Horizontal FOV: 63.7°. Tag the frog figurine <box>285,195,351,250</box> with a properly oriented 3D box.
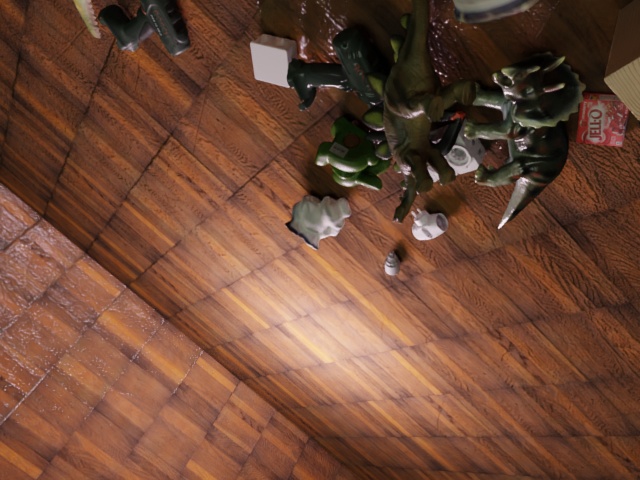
[{"bbox_3d":[0.004,-0.069,1.364,0.158,0.124,0.137,-42,94,16],"label":"frog figurine"}]

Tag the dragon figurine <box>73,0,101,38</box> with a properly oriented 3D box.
[{"bbox_3d":[-0.541,-0.647,1.116,0.242,0.125,0.402,-4,139,30],"label":"dragon figurine"}]

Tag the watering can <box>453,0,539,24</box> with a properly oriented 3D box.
[{"bbox_3d":[0.237,-0.403,0.694,0.221,0.104,0.352,49,174,-32],"label":"watering can"}]
